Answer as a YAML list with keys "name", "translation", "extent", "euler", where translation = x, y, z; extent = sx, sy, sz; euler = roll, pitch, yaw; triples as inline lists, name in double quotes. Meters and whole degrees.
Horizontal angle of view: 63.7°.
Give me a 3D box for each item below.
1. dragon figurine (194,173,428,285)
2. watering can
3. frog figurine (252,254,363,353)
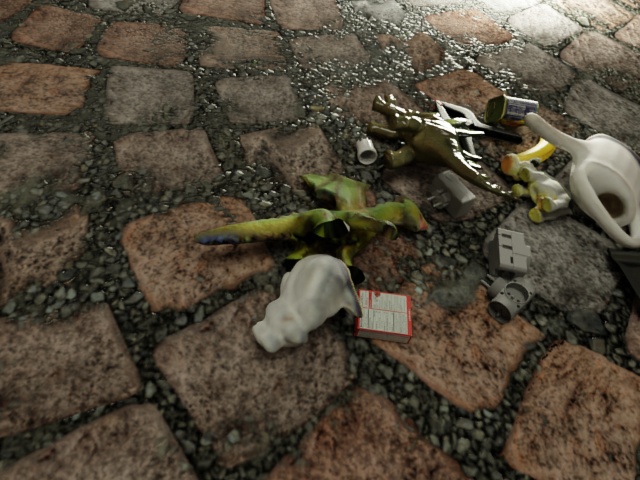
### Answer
- name: "dragon figurine"
  translation: [0.003, -0.046, 0.921]
  extent: [0.410, 0.119, 0.248]
  euler: [8, 32, -5]
- name: "watering can"
  translation: [0.541, -0.145, 1.021]
  extent: [0.347, 0.102, 0.228]
  euler: [51, 47, -4]
- name: "frog figurine"
  translation: [-0.029, 0.091, 0.768]
  extent: [0.160, 0.120, 0.139]
  euler: [-16, 28, -14]
